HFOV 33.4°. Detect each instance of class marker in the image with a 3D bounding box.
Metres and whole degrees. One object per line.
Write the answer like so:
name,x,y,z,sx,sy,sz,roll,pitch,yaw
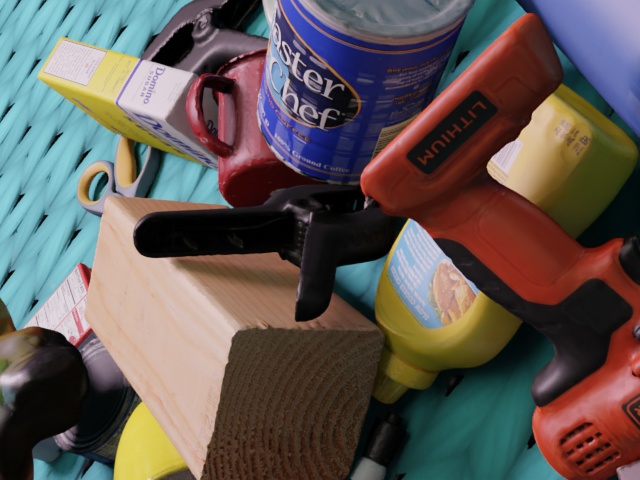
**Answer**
marker,0.016,0.149,0.575,0.020,0.020,0.121,15,76,48

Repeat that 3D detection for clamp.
clamp,-0.004,0.001,0.594,0.120,0.171,0.039,32,123,34
clamp,-0.077,-0.159,0.849,0.210,0.036,0.164,-30,48,30

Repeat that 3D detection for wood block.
wood block,-0.059,0.050,0.623,0.206,0.090,0.090,37,118,55

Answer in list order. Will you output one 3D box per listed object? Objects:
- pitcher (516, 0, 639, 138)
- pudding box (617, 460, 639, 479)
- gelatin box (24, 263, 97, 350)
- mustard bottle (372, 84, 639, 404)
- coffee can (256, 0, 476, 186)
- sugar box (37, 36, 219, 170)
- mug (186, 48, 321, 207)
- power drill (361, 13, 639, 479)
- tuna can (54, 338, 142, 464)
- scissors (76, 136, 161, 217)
pitcher,0.172,-0.150,0.546,0.149,0.144,0.243,-50,43,28
pudding box,0.182,0.117,0.420,0.114,0.039,0.090,-29,47,27
gelatin box,-0.192,0.073,0.817,0.089,0.030,0.073,-47,40,11
mustard bottle,0.079,0.008,0.556,0.192,0.058,0.096,-59,34,20
coffee can,0.022,-0.109,0.597,0.140,0.102,0.103,107,169,-60
sugar box,-0.128,-0.101,0.807,0.176,0.093,0.048,25,82,44
mug,-0.035,-0.069,0.695,0.093,0.117,0.081,-29,52,42
power drill,0.124,-0.004,0.456,0.185,0.187,0.057,-42,0,25
tuna can,-0.148,0.112,0.746,0.086,0.033,0.086,-24,51,32
scissors,-0.165,-0.008,0.851,0.096,0.016,0.201,-22,50,30
